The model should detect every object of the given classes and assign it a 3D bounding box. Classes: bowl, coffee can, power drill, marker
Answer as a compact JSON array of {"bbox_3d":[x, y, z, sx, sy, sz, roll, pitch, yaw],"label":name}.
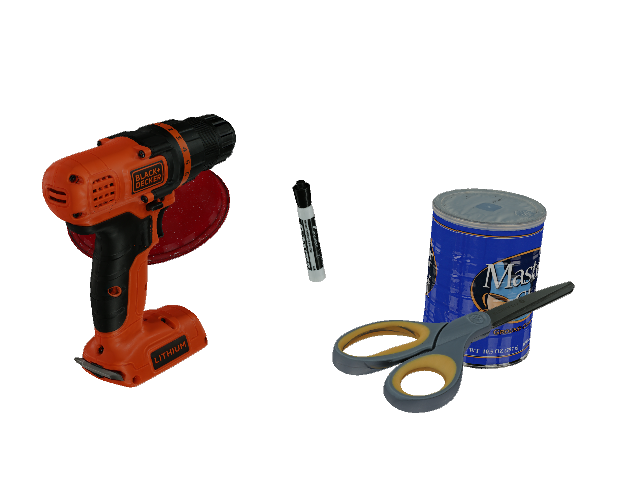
[{"bbox_3d":[-0.171,-0.048,1.030,0.162,0.055,0.162,-4,42,4],"label":"bowl"},{"bbox_3d":[0.150,0.033,0.989,0.103,0.140,0.103,2,20,-1],"label":"coffee can"},{"bbox_3d":[-0.129,0.004,0.821,0.057,0.188,0.184,14,26,34],"label":"power drill"},{"bbox_3d":[-0.012,-0.010,1.161,0.020,0.121,0.020,-8,28,4],"label":"marker"}]

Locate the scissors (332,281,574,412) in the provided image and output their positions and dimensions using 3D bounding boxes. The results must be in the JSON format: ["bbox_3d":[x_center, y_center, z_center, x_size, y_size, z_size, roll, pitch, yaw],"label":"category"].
[{"bbox_3d":[0.108,0.071,0.728,0.201,0.016,0.096,-9,34,-17],"label":"scissors"}]
